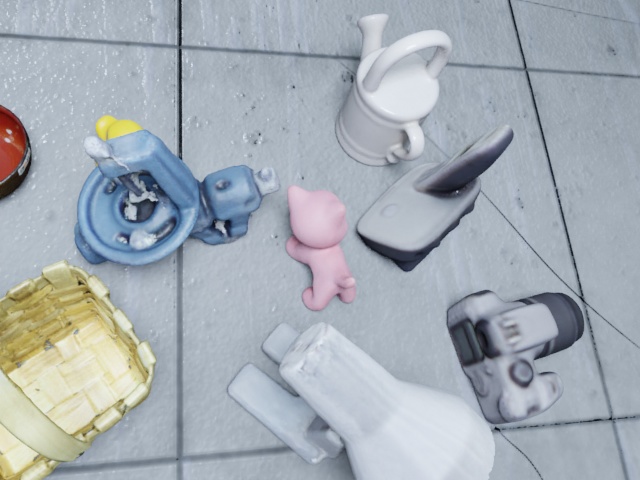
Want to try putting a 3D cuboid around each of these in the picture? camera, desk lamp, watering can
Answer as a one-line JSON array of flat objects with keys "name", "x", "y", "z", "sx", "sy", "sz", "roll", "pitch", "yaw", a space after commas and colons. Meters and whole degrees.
[{"name": "camera", "x": 0.234, "y": 0.116, "z": 0.639, "sx": 0.137, "sy": 0.100, "sz": 0.143, "roll": -13, "pitch": 73, "yaw": -17}, {"name": "desk lamp", "x": 0.024, "y": 0.155, "z": 0.514, "sx": 0.203, "sy": 0.213, "sz": 0.118, "roll": 38, "pitch": 66, "yaw": 3}, {"name": "watering can", "x": 0.082, "y": -0.181, "z": 0.667, "sx": 0.101, "sy": 0.194, "sz": 0.173, "roll": -37, "pitch": 81, "yaw": -22}]

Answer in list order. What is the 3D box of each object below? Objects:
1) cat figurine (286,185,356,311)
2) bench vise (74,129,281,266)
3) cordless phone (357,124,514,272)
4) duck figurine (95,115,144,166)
[{"name": "cat figurine", "x": 0.006, "y": 0.002, "z": 0.621, "sx": 0.067, "sy": 0.117, "sz": 0.127, "roll": -18, "pitch": 74, "yaw": -18}, {"name": "bench vise", "x": -0.144, "y": -0.059, "z": 0.555, "sx": 0.208, "sy": 0.219, "sz": 0.121, "roll": -33, "pitch": 79, "yaw": -22}, {"name": "cordless phone", "x": 0.128, "y": -0.053, "z": 0.633, "sx": 0.094, "sy": 0.185, "sz": 0.148, "roll": 41, "pitch": 66, "yaw": 5}, {"name": "duck figurine", "x": -0.204, "y": -0.094, "z": 0.627, "sx": 0.104, "sy": 0.086, "sz": 0.078, "roll": 41, "pitch": 66, "yaw": 5}]
